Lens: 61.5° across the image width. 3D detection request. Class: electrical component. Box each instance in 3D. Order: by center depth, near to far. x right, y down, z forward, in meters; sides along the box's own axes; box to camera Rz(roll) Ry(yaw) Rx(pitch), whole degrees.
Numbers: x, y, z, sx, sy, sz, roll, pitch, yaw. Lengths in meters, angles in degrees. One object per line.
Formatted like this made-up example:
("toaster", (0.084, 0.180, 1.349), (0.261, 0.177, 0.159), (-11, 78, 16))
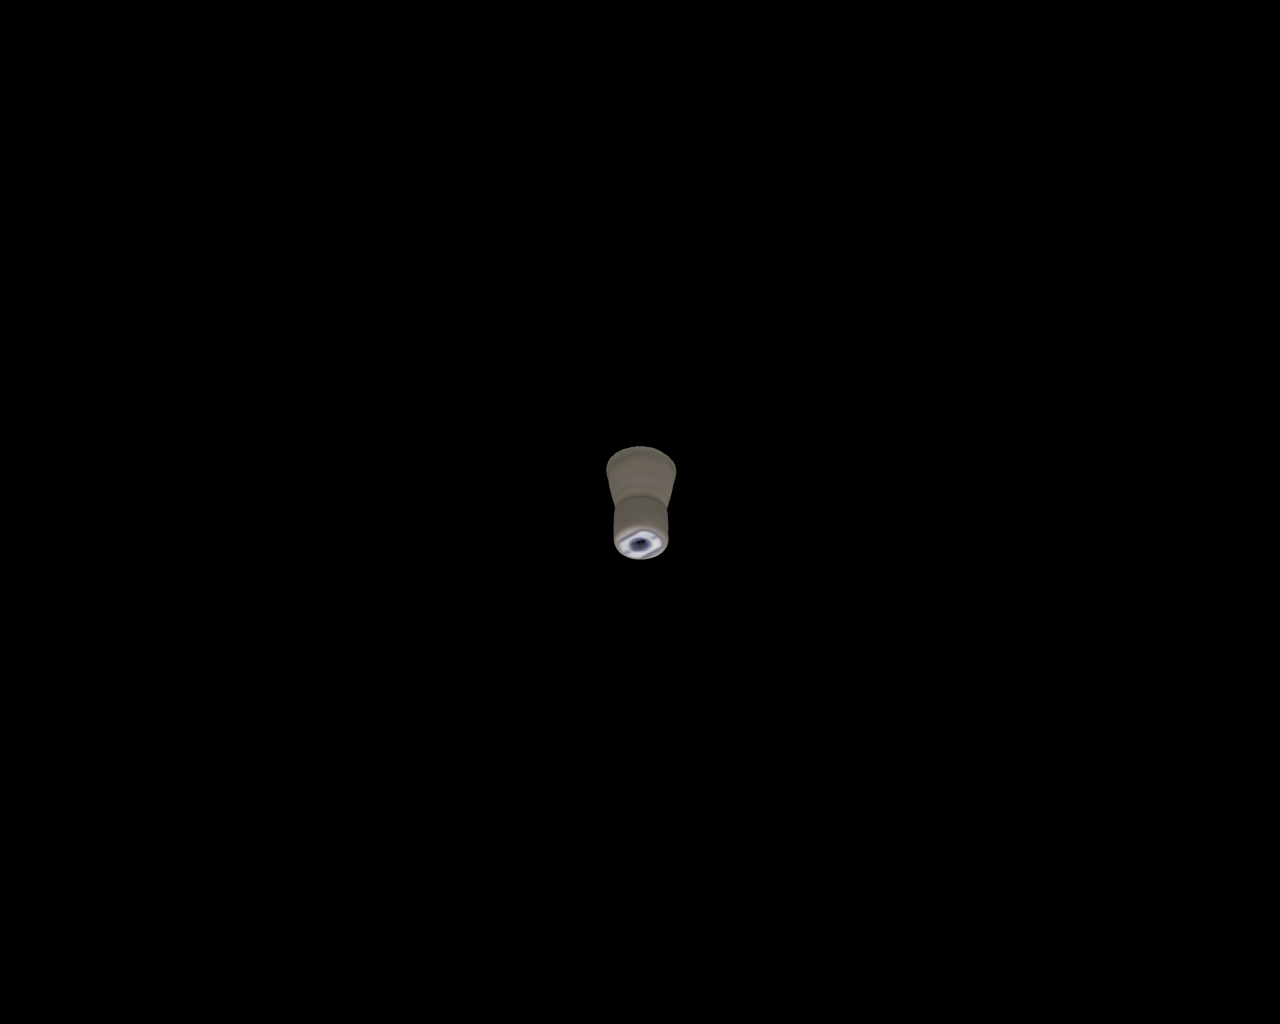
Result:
("electrical component", (0.001, -0.003, 0.650), (0.044, 0.065, 0.044), (0, -42, 0))
